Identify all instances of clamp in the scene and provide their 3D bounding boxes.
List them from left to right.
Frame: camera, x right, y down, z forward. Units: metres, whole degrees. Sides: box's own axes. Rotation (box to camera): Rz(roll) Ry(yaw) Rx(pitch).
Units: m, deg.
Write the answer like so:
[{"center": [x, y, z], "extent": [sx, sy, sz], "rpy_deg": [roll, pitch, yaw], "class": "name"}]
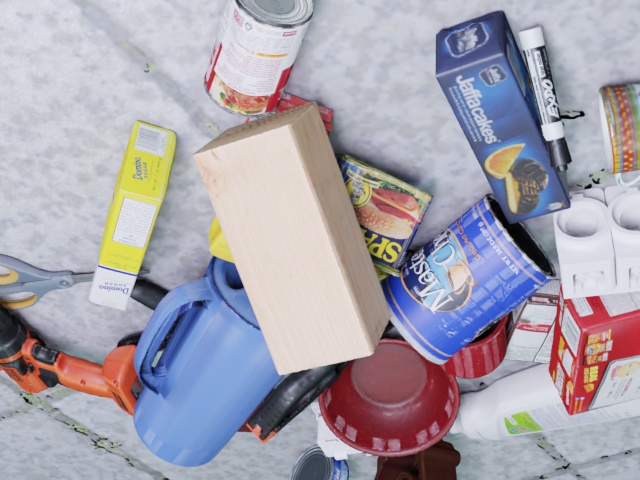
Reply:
[{"center": [-0.148, 0.102, 1.202], "extent": [0.171, 0.039, 0.120], "rpy_deg": [16, 139, -14], "class": "clamp"}, {"center": [0.002, 0.130, 1.102], "extent": [0.210, 0.036, 0.164], "rpy_deg": [-44, 164, 3], "class": "clamp"}]

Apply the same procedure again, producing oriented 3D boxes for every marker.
[{"center": [0.188, -0.115, 0.884], "extent": [0.020, 0.020, 0.121], "rpy_deg": [-13, 99, 18], "class": "marker"}]

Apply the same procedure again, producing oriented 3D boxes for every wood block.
[{"center": [-0.020, -0.001, 0.916], "extent": [0.091, 0.090, 0.206], "rpy_deg": [-15, 105, 20], "class": "wood block"}]

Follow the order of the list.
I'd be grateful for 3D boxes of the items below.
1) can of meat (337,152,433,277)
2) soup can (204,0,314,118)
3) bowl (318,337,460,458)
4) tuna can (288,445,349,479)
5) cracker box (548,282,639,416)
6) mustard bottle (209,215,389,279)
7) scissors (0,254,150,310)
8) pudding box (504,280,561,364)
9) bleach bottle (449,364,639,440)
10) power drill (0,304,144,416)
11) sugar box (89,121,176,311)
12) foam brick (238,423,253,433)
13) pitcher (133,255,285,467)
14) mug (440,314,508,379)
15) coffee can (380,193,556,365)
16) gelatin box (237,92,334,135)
[{"center": [0.045, -0.024, 0.999], "extent": [0.102, 0.057, 0.084], "rpy_deg": [23, 96, -21], "class": "can of meat"}, {"center": [-0.051, -0.159, 0.867], "extent": [0.068, 0.068, 0.102], "rpy_deg": [13, 138, -11], "class": "soup can"}, {"center": [0.079, 0.170, 1.229], "extent": [0.162, 0.055, 0.162], "rpy_deg": [2, 117, 3], "class": "bowl"}, {"center": [-0.002, 0.316, 1.407], "extent": [0.033, 0.086, 0.086], "rpy_deg": [33, 132, -32], "class": "tuna can"}, {"center": [0.347, 0.086, 1.086], "extent": [0.213, 0.072, 0.164], "rpy_deg": [-15, 140, -4], "class": "cracker box"}, {"center": [-0.007, 0.002, 1.056], "extent": [0.191, 0.058, 0.096], "rpy_deg": [21, 118, -21], "class": "mustard bottle"}, {"center": [-0.292, 0.033, 1.150], "extent": [0.202, 0.016, 0.096], "rpy_deg": [-17, 136, 22], "class": "scissors"}, {"center": [0.250, 0.090, 1.160], "extent": [0.090, 0.039, 0.113], "rpy_deg": [6, 141, -4], "class": "pudding box"}, {"center": [0.255, 0.186, 1.254], "extent": [0.251, 0.068, 0.102], "rpy_deg": [-18, 135, 27], "class": "bleach bottle"}, {"center": [-0.288, 0.133, 1.199], "extent": [0.188, 0.057, 0.184], "rpy_deg": [13, 153, 17], "class": "power drill"}, {"center": [-0.182, -0.020, 1.020], "extent": [0.048, 0.093, 0.176], "rpy_deg": [16, 137, -14], "class": "sugar box"}, {"center": [-0.082, 0.193, 1.293], "extent": [0.051, 0.053, 0.078], "rpy_deg": [3, 139, 0], "class": "foam brick"}, {"center": [-0.112, 0.127, 1.117], "extent": [0.149, 0.144, 0.243], "rpy_deg": [34, 122, -1], "class": "pitcher"}, {"center": [0.146, 0.091, 1.140], "extent": [0.117, 0.093, 0.081], "rpy_deg": [22, 153, 27], "class": "mug"}, {"center": [0.140, 0.038, 1.029], "extent": [0.140, 0.103, 0.102], "rpy_deg": [-41, 125, 18], "class": "coffee can"}, {"center": [-0.038, -0.094, 0.971], "extent": [0.073, 0.030, 0.089], "rpy_deg": [19, 136, -15], "class": "gelatin box"}]
